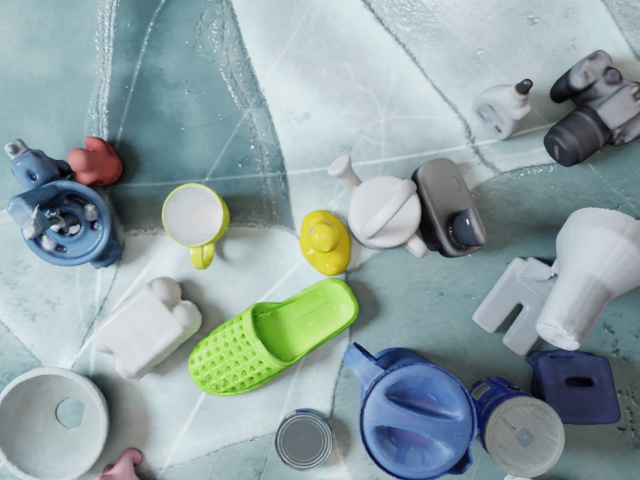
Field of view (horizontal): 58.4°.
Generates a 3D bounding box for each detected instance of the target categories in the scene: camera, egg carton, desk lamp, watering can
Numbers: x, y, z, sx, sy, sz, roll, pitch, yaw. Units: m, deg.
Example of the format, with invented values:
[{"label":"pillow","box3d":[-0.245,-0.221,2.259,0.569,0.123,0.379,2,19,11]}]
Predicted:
[{"label":"camera","box3d":[0.393,-0.184,0.839,0.137,0.101,0.143,-37,87,-1]},{"label":"egg carton","box3d":[-0.255,0.129,0.847,0.150,0.069,0.107,-41,87,-1]},{"label":"desk lamp","box3d":[0.328,0.067,0.771,0.118,0.213,0.203,36,88,3]},{"label":"watering can","box3d":[0.081,-0.042,0.789,0.173,0.194,0.101,23,88,2]}]

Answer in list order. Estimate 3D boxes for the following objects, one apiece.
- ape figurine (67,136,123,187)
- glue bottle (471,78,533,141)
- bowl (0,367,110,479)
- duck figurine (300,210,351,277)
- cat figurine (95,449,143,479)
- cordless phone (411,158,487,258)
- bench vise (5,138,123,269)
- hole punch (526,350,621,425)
[{"label":"ape figurine","box3d":[-0.340,-0.115,0.849,0.076,0.092,0.078,31,88,2]},{"label":"glue bottle","box3d":[0.265,-0.192,0.805,0.037,0.173,0.078,-38,87,-1]},{"label":"bowl","box3d":[-0.380,0.265,0.840,0.167,0.074,0.167,0,87,1]},{"label":"duck figurine","box3d":[0.008,0.003,0.842,0.077,0.086,0.104,-20,87,0]},{"label":"cat figurine","box3d":[-0.269,0.374,0.811,0.067,0.117,0.128,-43,87,-1]},{"label":"cordless phone","box3d":[0.187,-0.049,0.793,0.094,0.185,0.147,-25,87,0]},{"label":"bench vise","box3d":[-0.382,-0.045,0.782,0.207,0.219,0.121,36,88,2]},{"label":"hole punch","box3d":[0.364,0.210,0.825,0.108,0.091,0.101,0,87,1]}]
